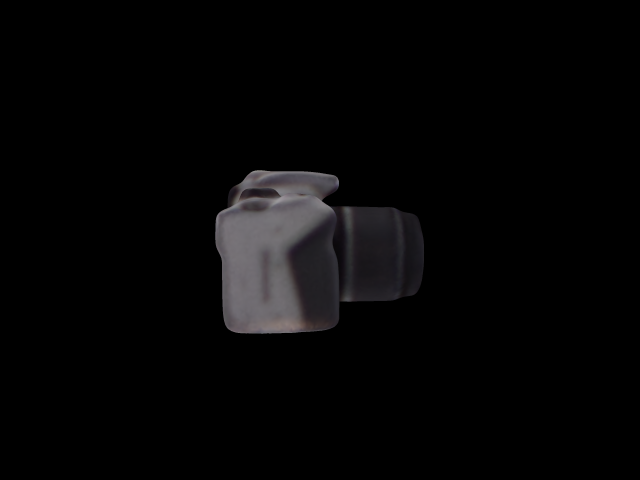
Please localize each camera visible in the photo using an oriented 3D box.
[{"bbox_3d":[0.004,0.001,0.400,0.137,0.101,0.143,0,4,-2],"label":"camera"}]
